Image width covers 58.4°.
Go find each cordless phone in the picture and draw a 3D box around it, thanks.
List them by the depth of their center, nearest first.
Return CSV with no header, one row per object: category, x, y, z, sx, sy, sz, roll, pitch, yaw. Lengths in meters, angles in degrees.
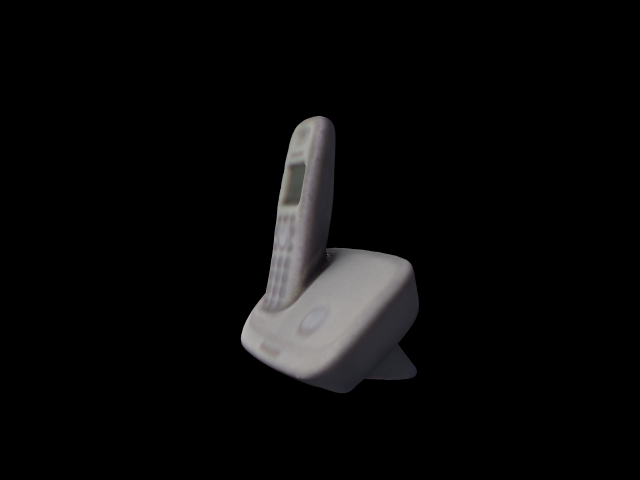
cordless phone,0.004,0.001,0.400,0.094,0.185,0.147,-2,4,-30
